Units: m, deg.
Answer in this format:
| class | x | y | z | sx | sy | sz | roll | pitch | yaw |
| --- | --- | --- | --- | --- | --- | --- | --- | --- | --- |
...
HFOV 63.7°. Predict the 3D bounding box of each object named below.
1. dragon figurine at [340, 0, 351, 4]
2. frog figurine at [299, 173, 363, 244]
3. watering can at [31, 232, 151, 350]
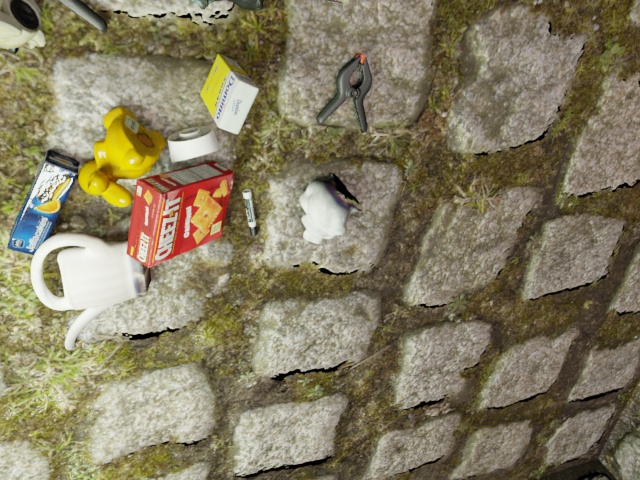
| class | x | y | z | sx | sy | sz | roll | pitch | yaw |
| --- | --- | --- | --- | --- | --- | --- | --- | --- | --- |
| dragon figurine | 0.043 | -0.623 | 0.883 | 0.243 | 0.123 | 0.405 | -11 | 106 | -11 |
| frog figurine | 0.004 | -0.060 | 1.200 | 0.137 | 0.124 | 0.157 | 43 | 109 | -3 |
| watering can | -0.477 | 0.106 | 1.104 | 0.225 | 0.106 | 0.339 | -10 | 136 | -20 |
